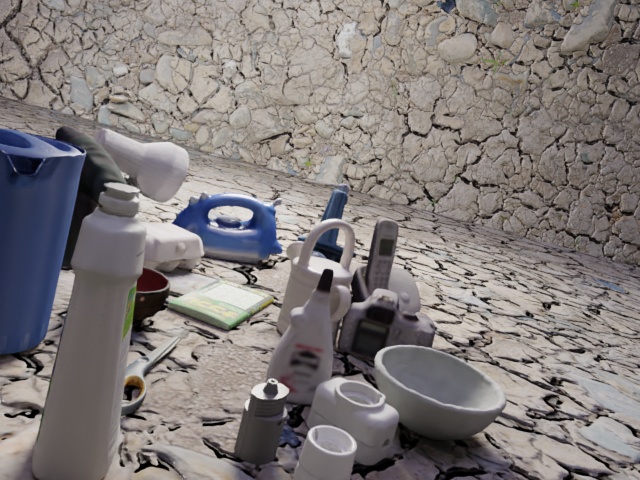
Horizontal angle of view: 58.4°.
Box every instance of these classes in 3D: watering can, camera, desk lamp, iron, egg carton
[{"bbox_3d":[-0.005,0.056,0.905,0.172,0.194,0.101,23,15,32],"label":"watering can"},{"bbox_3d":[0.113,0.131,0.928,0.143,0.101,0.137,16,13,6],"label":"camera"},{"bbox_3d":[-0.375,-0.101,1.116,0.204,0.213,0.117,4,17,-40],"label":"desk lamp"},{"bbox_3d":[-0.202,-0.040,1.213,0.259,0.141,0.118,9,14,-26],"label":"iron"},{"bbox_3d":[-0.290,0.015,1.044,0.107,0.069,0.151,22,15,30],"label":"egg carton"}]

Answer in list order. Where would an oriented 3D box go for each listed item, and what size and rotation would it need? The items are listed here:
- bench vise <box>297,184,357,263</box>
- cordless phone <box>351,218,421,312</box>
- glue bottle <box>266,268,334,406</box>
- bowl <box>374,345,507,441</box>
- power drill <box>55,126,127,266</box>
[{"bbox_3d":[0.022,0.007,1.090,0.121,0.220,0.207,13,13,-9],"label":"bench vise"},{"bbox_3d":[0.140,0.055,1.097,0.148,0.185,0.093,5,16,-38],"label":"cordless phone"},{"bbox_3d":[-0.012,0.115,0.693,0.078,0.173,0.037,12,13,-13],"label":"glue bottle"},{"bbox_3d":[0.142,0.201,0.721,0.167,0.075,0.167,14,13,-3],"label":"bowl"},{"bbox_3d":[-0.403,-0.070,0.963,0.228,0.208,0.076,26,17,40],"label":"power drill"}]
